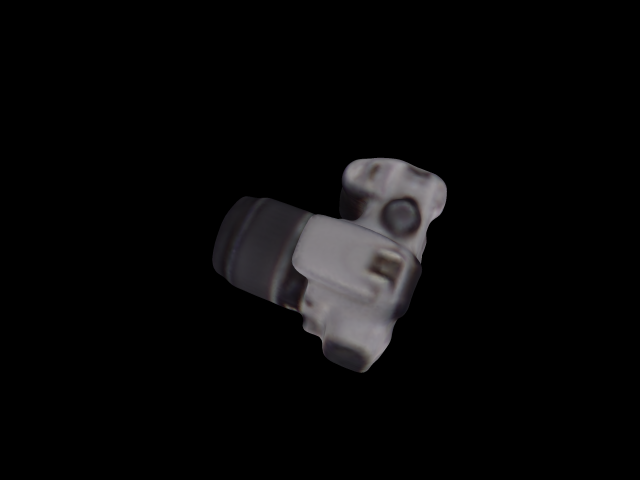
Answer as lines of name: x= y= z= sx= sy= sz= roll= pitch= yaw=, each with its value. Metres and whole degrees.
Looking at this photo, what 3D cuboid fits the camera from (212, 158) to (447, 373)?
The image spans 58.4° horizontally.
camera: x=0.004 y=0.001 z=0.400 sx=0.136 sy=0.101 sz=0.143 roll=21 pitch=72 yaw=7
